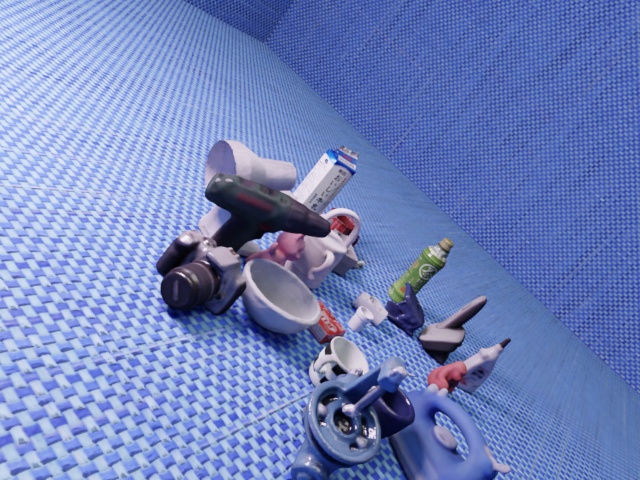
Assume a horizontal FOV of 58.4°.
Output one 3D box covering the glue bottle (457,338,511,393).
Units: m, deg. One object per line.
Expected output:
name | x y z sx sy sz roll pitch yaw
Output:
glue bottle | 0.395 0.295 1.380 0.078 0.173 0.037 30 21 -27

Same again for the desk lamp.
desk lamp | -0.155 -0.084 1.141 0.204 0.213 0.117 16 30 -49

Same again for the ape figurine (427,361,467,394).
ape figurine | 0.290 0.308 1.281 0.078 0.092 0.076 24 24 -38

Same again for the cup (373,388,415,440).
cup | 0.091 0.285 0.960 0.092 0.095 0.117 23 25 -40

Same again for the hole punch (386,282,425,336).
hole punch | 0.232 0.175 1.467 0.101 0.091 0.109 38 19 -4

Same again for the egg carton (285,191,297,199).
egg carton | -0.123 -0.107 1.466 0.150 0.069 0.107 40 19 0

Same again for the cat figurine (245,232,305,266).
cat figurine | -0.079 0.020 1.196 0.067 0.117 0.128 45 20 15

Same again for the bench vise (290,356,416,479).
bench vise | 0.043 0.222 0.820 0.122 0.219 0.207 33 20 -18

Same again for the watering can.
watering can | 0.010 0.004 1.280 0.101 0.194 0.172 21 26 -43

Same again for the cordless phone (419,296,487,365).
cordless phone | 0.344 0.212 1.449 0.094 0.185 0.148 42 19 7

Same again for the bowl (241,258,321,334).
bowl | -0.084 0.115 1.043 0.168 0.074 0.167 35 20 -14

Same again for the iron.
iron | 0.210 0.339 0.991 0.119 0.141 0.257 21 27 -43

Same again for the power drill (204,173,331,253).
power drill | -0.125 -0.010 1.039 0.230 0.208 0.075 33 20 -19

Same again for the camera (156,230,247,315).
camera | -0.201 0.050 0.930 0.143 0.100 0.137 43 19 10
